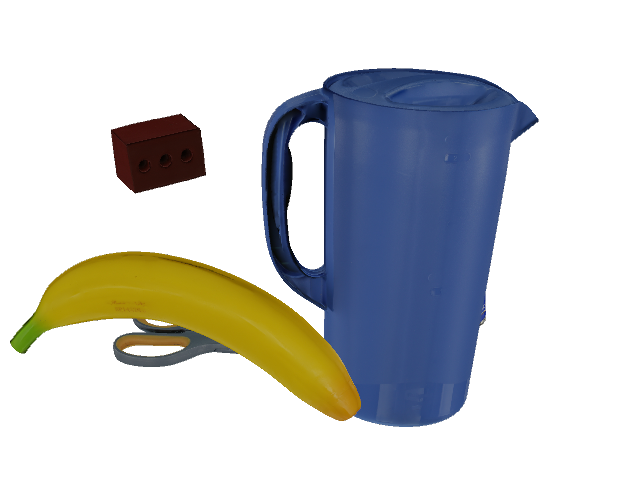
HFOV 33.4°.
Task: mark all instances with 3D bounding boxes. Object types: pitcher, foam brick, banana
[{"bbox_3d":[0.051,0.004,0.756,0.149,0.243,0.144,17,24,32],"label":"pitcher"},{"bbox_3d":[-0.161,-0.087,1.057,0.078,0.053,0.051,-17,31,-22],"label":"foam brick"},{"bbox_3d":[-0.069,0.046,0.590,0.198,0.070,0.037,12,13,5],"label":"banana"}]

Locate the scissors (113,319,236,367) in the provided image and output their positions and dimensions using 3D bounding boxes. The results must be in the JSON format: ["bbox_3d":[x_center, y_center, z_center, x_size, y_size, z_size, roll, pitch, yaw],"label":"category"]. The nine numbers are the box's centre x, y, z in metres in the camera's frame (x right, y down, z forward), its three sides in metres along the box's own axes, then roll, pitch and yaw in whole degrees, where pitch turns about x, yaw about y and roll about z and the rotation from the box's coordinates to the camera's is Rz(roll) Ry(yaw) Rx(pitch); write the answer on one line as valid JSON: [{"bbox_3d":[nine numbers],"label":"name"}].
[{"bbox_3d":[-0.090,0.084,0.985,0.201,0.016,0.096,-4,33,-11],"label":"scissors"}]

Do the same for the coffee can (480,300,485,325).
[{"bbox_3d":[0.117,0.012,1.081,0.103,0.140,0.103,-1,13,0],"label":"coffee can"}]
